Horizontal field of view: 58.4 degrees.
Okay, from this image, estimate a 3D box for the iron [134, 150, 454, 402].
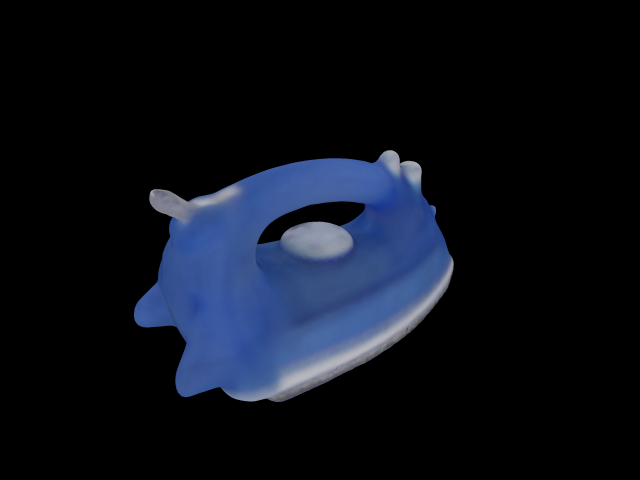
[{"bbox_3d":[0.004,0.001,0.400,0.259,0.141,0.118,-19,36,-29],"label":"iron"}]
